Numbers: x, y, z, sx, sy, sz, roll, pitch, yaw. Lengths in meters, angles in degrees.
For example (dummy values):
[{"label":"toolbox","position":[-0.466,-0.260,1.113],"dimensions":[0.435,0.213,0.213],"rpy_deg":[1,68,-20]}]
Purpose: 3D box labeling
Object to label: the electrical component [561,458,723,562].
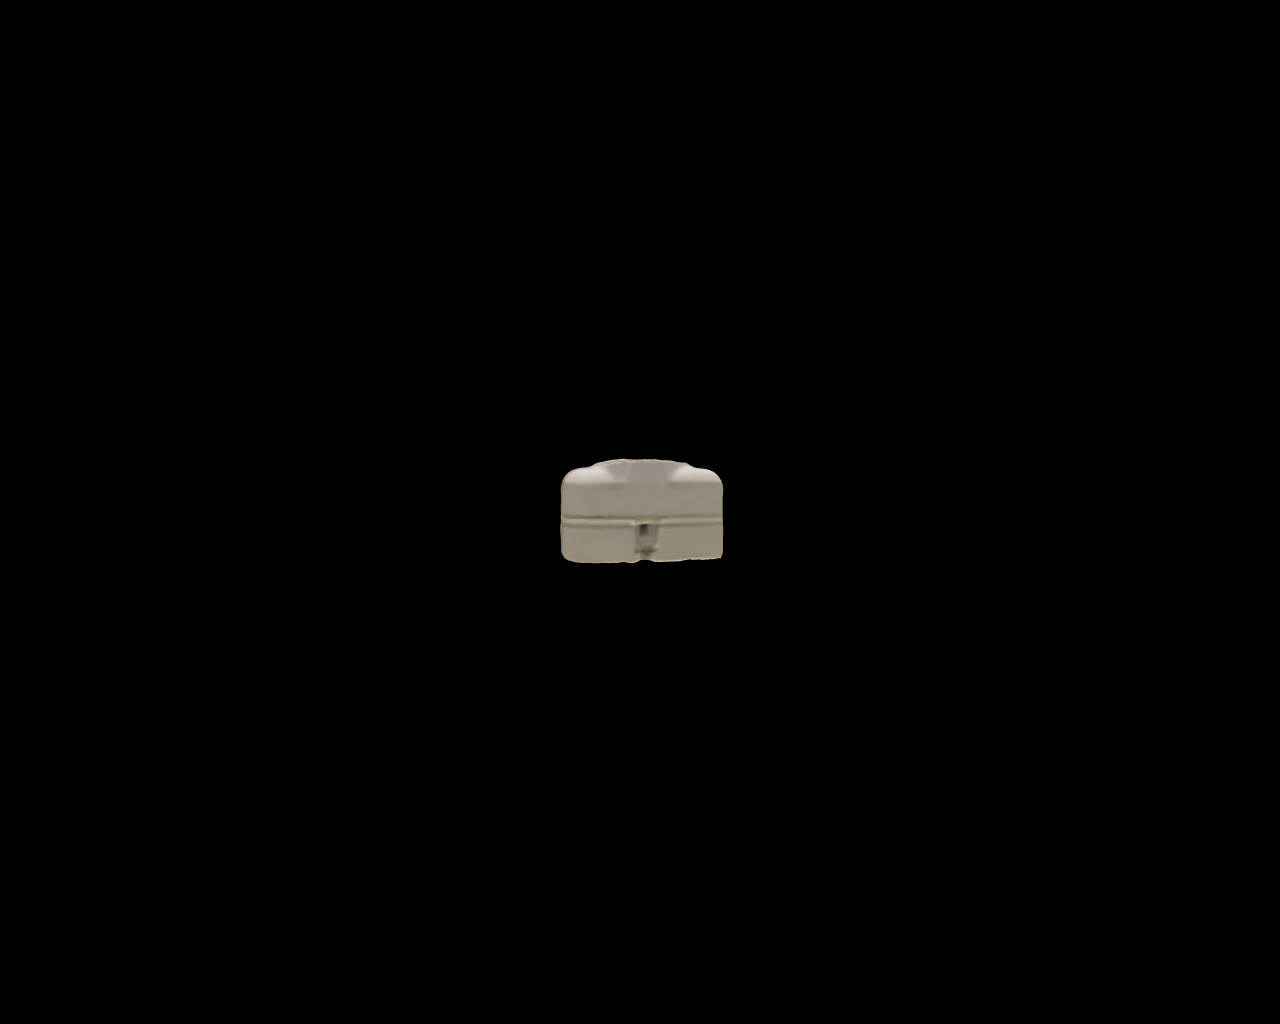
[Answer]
[{"label":"electrical component","position":[0.001,-0.003,0.650],"dimensions":[0.095,0.059,0.054],"rpy_deg":[0,4,-7]}]
